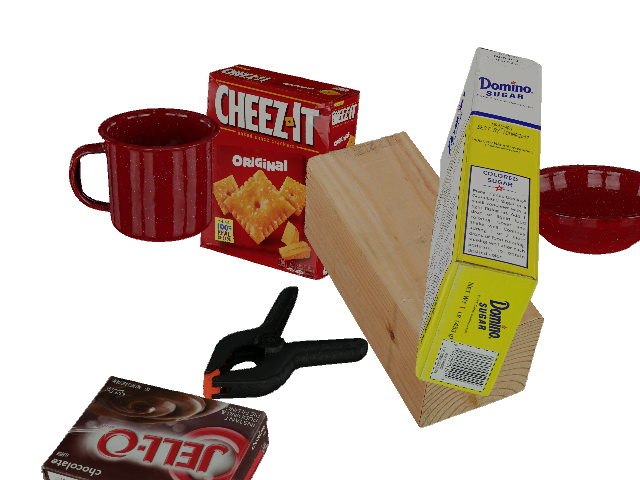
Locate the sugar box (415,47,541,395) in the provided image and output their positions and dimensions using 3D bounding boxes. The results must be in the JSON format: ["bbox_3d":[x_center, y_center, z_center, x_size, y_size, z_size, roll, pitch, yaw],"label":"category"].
[{"bbox_3d":[0.087,-0.015,0.573,0.048,0.176,0.093,15,-44,2],"label":"sugar box"}]

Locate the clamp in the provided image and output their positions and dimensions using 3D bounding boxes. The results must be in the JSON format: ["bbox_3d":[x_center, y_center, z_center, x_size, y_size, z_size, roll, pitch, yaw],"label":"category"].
[{"bbox_3d":[-0.051,0.103,1.065,0.171,0.039,0.120,-17,37,-30],"label":"clamp"}]

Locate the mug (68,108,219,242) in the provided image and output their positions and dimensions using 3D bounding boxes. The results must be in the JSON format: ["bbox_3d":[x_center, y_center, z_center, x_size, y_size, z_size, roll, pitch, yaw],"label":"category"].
[{"bbox_3d":[-0.137,-0.050,0.834,0.117,0.081,0.093,-4,26,-12],"label":"mug"}]

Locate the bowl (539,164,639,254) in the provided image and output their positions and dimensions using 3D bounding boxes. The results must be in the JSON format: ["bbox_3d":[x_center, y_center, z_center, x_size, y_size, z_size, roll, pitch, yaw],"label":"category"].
[{"bbox_3d":[0.280,-0.028,1.106,0.162,0.055,0.162,-2,23,1],"label":"bowl"}]

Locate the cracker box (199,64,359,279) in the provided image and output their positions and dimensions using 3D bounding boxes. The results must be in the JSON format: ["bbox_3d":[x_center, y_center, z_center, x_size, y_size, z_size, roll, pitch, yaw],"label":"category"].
[{"bbox_3d":[-0.051,-0.077,1.216,0.164,0.214,0.072,16,25,25],"label":"cracker box"}]

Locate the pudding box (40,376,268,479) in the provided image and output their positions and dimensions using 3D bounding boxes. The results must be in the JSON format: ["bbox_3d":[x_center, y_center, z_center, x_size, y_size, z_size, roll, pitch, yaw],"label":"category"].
[{"bbox_3d":[-0.099,0.134,0.658,0.114,0.039,0.090,9,32,16],"label":"pudding box"}]

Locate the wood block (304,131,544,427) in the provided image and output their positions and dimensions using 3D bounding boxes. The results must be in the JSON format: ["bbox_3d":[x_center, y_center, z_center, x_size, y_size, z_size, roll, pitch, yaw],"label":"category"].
[{"bbox_3d":[0.069,0.024,0.805,0.090,0.206,0.091,-17,-40,-17],"label":"wood block"}]
